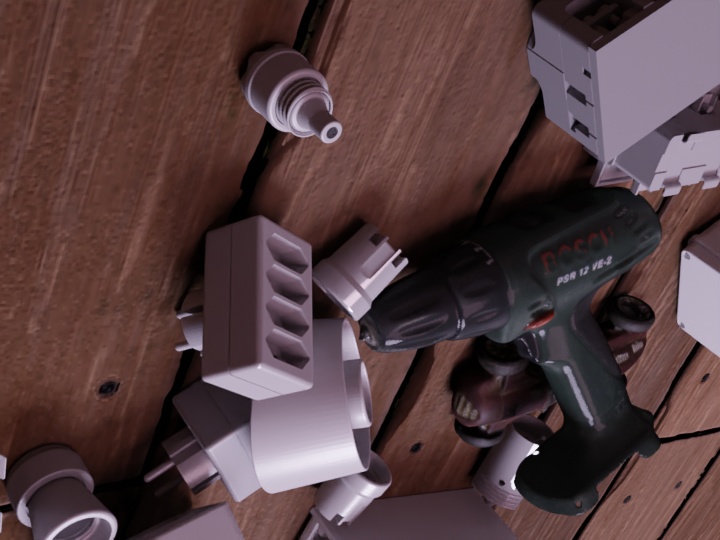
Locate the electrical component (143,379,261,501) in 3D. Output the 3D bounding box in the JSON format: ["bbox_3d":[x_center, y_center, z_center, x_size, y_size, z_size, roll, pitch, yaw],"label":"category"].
[{"bbox_3d":[-0.092,0.108,0.640,0.077,0.047,0.065,-33,141,-14],"label":"electrical component"}]

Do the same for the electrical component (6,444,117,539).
[{"bbox_3d":[-0.165,0.129,0.590,0.045,0.055,0.045,-24,138,-23],"label":"electrical component"}]

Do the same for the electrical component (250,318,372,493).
[{"bbox_3d":[-0.027,0.077,0.630,0.064,0.099,0.099,-9,139,6],"label":"electrical component"}]

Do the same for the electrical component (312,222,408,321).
[{"bbox_3d":[0.000,0.000,0.628,0.046,0.040,0.040,-45,142,-6],"label":"electrical component"}]

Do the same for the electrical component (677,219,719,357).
[{"bbox_3d":[0.310,0.018,0.888,0.057,0.078,0.113,-35,141,-16],"label":"electrical component"}]

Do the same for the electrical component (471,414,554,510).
[{"bbox_3d":[0.124,0.162,0.886,0.043,0.043,0.081,2,124,-42],"label":"electrical component"}]

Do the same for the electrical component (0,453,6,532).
[{"bbox_3d":[-0.218,0.134,0.534,0.063,0.079,0.121,-43,155,-53],"label":"electrical component"}]

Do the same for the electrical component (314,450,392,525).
[{"bbox_3d":[-0.006,0.154,0.768,0.040,0.040,0.046,12,123,-47],"label":"electrical component"}]

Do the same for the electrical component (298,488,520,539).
[{"bbox_3d":[0.047,0.235,0.835,0.186,0.105,0.060,5,122,-44],"label":"electrical component"}]

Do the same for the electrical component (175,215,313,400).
[{"bbox_3d":[-0.069,0.025,0.570,0.076,0.083,0.047,-16,153,29],"label":"electrical component"}]

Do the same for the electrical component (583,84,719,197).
[{"bbox_3d":[0.219,-0.090,0.718,0.121,0.063,0.078,-11,132,-35],"label":"electrical component"}]

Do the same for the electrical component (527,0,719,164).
[{"bbox_3d":[0.177,-0.147,0.628,0.150,0.061,0.089,-35,141,-11],"label":"electrical component"}]

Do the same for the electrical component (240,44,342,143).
[{"bbox_3d":[-0.029,-0.080,0.508,0.035,0.061,0.035,-24,138,-23],"label":"electrical component"}]

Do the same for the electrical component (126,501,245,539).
[{"bbox_3d":[-0.125,0.186,0.639,0.109,0.056,0.109,-23,174,-24],"label":"electrical component"}]
